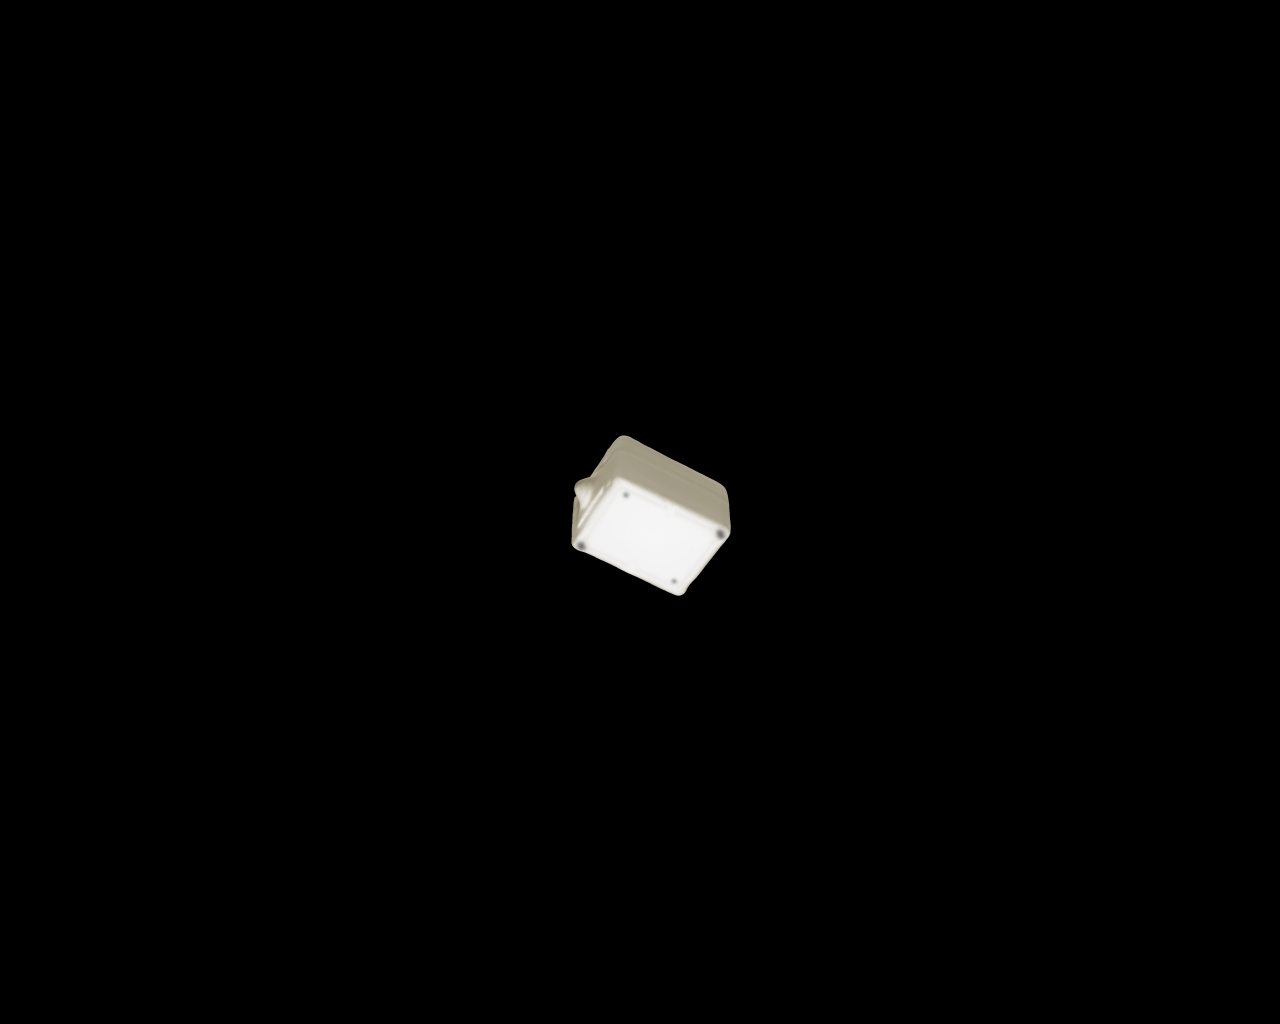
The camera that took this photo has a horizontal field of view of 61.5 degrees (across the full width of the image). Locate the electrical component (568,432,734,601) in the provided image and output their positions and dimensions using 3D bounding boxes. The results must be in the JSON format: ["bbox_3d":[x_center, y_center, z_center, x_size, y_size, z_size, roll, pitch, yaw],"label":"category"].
[{"bbox_3d":[0.001,-0.003,0.650,0.096,0.061,0.061,26,30,-17],"label":"electrical component"}]
